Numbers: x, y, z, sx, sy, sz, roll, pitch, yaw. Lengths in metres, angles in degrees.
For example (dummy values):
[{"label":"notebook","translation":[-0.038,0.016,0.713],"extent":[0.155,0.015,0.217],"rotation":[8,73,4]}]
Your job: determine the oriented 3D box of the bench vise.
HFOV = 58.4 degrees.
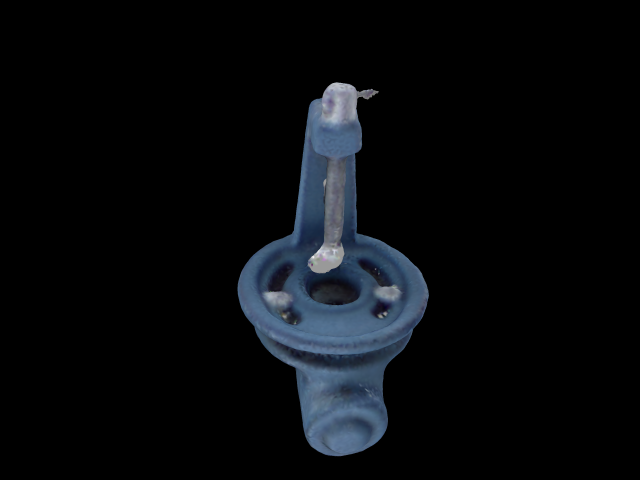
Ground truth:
[{"label":"bench vise","translation":[-0.007,0.003,0.395],"extent":[0.122,0.220,0.206],"rotation":[-8,19,-24]}]
